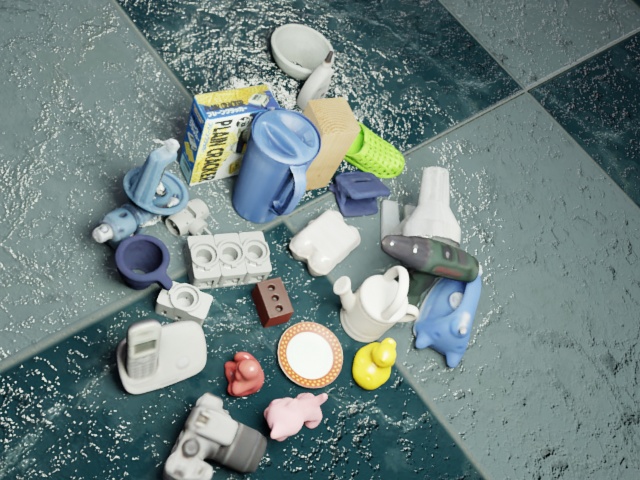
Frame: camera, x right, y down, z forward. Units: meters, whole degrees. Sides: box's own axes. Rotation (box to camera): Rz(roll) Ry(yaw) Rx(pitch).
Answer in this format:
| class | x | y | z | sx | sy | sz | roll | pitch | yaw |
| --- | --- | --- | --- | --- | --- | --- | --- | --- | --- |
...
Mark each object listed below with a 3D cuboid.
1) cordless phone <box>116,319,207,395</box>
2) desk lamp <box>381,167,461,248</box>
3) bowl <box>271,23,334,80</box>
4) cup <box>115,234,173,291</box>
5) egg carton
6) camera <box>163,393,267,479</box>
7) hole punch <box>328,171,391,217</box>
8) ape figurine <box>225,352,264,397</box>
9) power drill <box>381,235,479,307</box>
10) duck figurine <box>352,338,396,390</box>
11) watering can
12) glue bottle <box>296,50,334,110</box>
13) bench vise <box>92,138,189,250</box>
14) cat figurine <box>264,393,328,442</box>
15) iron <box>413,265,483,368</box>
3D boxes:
| class | x | y | z | sx | sy | sz | roll | pitch | yaw |
| --- | --- | --- | --- | --- | --- | --- | --- | --- | --- |
| cordless phone | -0.250 | 0.170 | 0.924 | 0.148 | 0.185 | 0.094 | -17 | 68 | -30 |
| desk lamp | 0.213 | -0.045 | 1.228 | 0.118 | 0.213 | 0.203 | 11 | 57 | -16 |
| bowl | -0.052 | -0.464 | 1.454 | 0.168 | 0.074 | 0.167 | 11 | 58 | -17 |
| cup | -0.309 | 0.058 | 1.022 | 0.117 | 0.095 | 0.092 | 43 | 54 | 6 |
| egg carton | 0.011 | 0.004 | 1.203 | 0.107 | 0.069 | 0.150 | 43 | 54 | 6 |
| camera | -0.161 | 0.334 | 0.916 | 0.137 | 0.100 | 0.143 | 26 | 54 | -6 |
| hole punch | 0.089 | -0.115 | 1.294 | 0.109 | 0.091 | 0.101 | -8 | 64 | -26 |
| ape figurine | -0.129 | 0.232 | 0.995 | 0.076 | 0.092 | 0.078 | 31 | 54 | -3 |
| power drill | 0.192 | 0.065 | 1.157 | 0.230 | 0.208 | 0.075 | 7 | 58 | -18 |
| duck figurine | 0.112 | 0.233 | 1.099 | 0.077 | 0.086 | 0.105 | 36 | 54 | 1 |
| watering can | 0.110 | 0.118 | 1.100 | 0.173 | 0.194 | 0.101 | -2 | 62 | -23 |
| glue bottle | 0.000 | -0.386 | 1.368 | 0.037 | 0.173 | 0.078 | 47 | 55 | 9 |
| bench vise | -0.307 | -0.073 | 1.024 | 0.121 | 0.219 | 0.207 | 25 | 55 | -7 |
| cat figurine | -0.043 | 0.295 | 0.977 | 0.128 | 0.117 | 0.067 | -17 | 68 | -30 |
| iron | 0.294 | 0.128 | 1.203 | 0.118 | 0.141 | 0.258 | 30 | 54 | -3 |
